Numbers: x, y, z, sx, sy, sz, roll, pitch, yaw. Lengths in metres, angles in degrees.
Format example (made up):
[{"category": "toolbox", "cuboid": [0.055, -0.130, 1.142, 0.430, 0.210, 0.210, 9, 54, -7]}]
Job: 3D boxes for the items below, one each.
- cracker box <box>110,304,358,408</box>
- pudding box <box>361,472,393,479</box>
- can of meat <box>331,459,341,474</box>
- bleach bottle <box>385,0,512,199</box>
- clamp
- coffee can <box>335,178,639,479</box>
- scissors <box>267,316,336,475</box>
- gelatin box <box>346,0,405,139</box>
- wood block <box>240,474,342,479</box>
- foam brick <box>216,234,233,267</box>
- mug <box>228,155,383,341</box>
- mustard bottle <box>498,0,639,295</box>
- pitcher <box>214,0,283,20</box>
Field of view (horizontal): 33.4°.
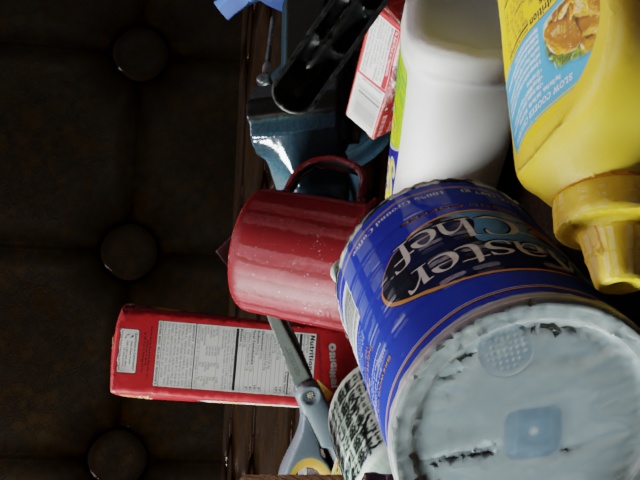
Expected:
[{"category": "cracker box", "cuboid": [-0.059, 0.097, 0.862, 0.164, 0.213, 0.072, 142, 132, -78]}, {"category": "pudding box", "cuboid": [0.029, 0.167, 0.473, 0.114, 0.039, 0.090, 108, 164, -52]}, {"category": "can of meat", "cuboid": [0.038, 0.176, 0.722, 0.102, 0.057, 0.084, -99, 17, -51]}, {"category": "bleach bottle", "cuboid": [0.063, -0.015, 0.603, 0.102, 0.068, 0.251, -84, 1, -54]}, {"category": "clamp", "cuboid": [0.056, -0.169, 0.521, 0.209, 0.036, 0.165, -58, 7, -27]}, {"category": "coffee can", "cuboid": [0.066, 0.044, 0.434, 0.140, 0.102, 0.103, -110, 24, -69]}, {"category": "scissors", "cuboid": [-0.020, 0.127, 0.765, 0.201, 0.096, 0.016, 52, 174, -26]}, {"category": "gelatin box", "cuboid": [0.059, -0.110, 0.636, 0.030, 0.073, 0.089, 46, 146, 25]}, {"category": "wood block", "cuboid": [-0.006, 0.252, 0.633, 0.090, 0.090, 0.206, -106, 18, -73]}, {"category": "foam brick", "cuboid": [-0.042, 0.024, 0.907, 0.078, 0.053, 0.051, 49, -179, 12]}, {"category": "mug", "cuboid": [-0.004, 0.001, 0.683, 0.093, 0.082, 0.117, 41, -120, -70]}, {"category": "mustard bottle", "cuboid": [0.100, -0.072, 0.395, 0.096, 0.058, 0.191, 122, 150, -64]}, {"category": "pitcher", "cuboid": [-0.004, -0.257, 0.892, 0.243, 0.145, 0.149, -146, 61, -77]}]
